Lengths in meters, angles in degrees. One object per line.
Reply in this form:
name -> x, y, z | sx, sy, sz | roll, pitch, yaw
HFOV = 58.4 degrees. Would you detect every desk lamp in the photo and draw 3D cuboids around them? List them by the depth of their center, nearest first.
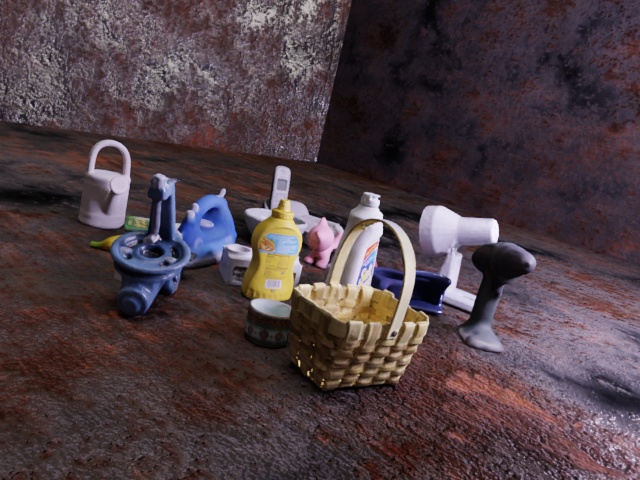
desk lamp -> 0.320, 0.038, 1.340 | 0.202, 0.213, 0.118 | 20, 15, 30

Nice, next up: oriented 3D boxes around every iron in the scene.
iron -> -0.254, -0.031, 1.222 | 0.118, 0.141, 0.258 | 14, 13, 6

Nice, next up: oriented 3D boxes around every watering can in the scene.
watering can -> -0.479, -0.129, 1.301 | 0.172, 0.194, 0.101 | 20, 15, 30

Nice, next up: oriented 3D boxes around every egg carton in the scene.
egg carton -> -0.009, -0.021, 1.591 | 0.150, 0.069, 0.107 | 17, 13, 17

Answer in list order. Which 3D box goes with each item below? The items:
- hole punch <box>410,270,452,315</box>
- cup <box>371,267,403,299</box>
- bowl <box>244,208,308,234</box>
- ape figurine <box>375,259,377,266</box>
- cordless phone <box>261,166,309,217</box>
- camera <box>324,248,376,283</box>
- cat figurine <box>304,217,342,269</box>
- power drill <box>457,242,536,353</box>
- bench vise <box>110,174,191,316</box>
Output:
hole punch -> 0.219, 0.101, 1.243 | 0.108, 0.091, 0.101 | 12, 13, -4
cup -> 0.121, 0.111, 1.091 | 0.091, 0.095, 0.118 | 16, 13, 13
bowl -> -0.121, -0.027, 1.491 | 0.167, 0.075, 0.167 | 12, 13, -3
ape figurine -> 0.101, 0.058, 1.308 | 0.076, 0.092, 0.077 | 1, 18, -43
cordless phone -> -0.090, -0.117, 1.663 | 0.148, 0.185, 0.093 | 3, 16, -37
camera -> 0.080, 0.076, 1.189 | 0.136, 0.101, 0.143 | 14, 13, 4
cat figurine -> 0.013, 0.005, 1.391 | 0.067, 0.118, 0.128 | 22, 15, 35
power drill -> 0.333, 0.100, 1.093 | 0.075, 0.208, 0.229 | 12, 13, -4
bench vise -> -0.271, -0.008, 0.929 | 0.122, 0.220, 0.207 | 9, 13, -19
